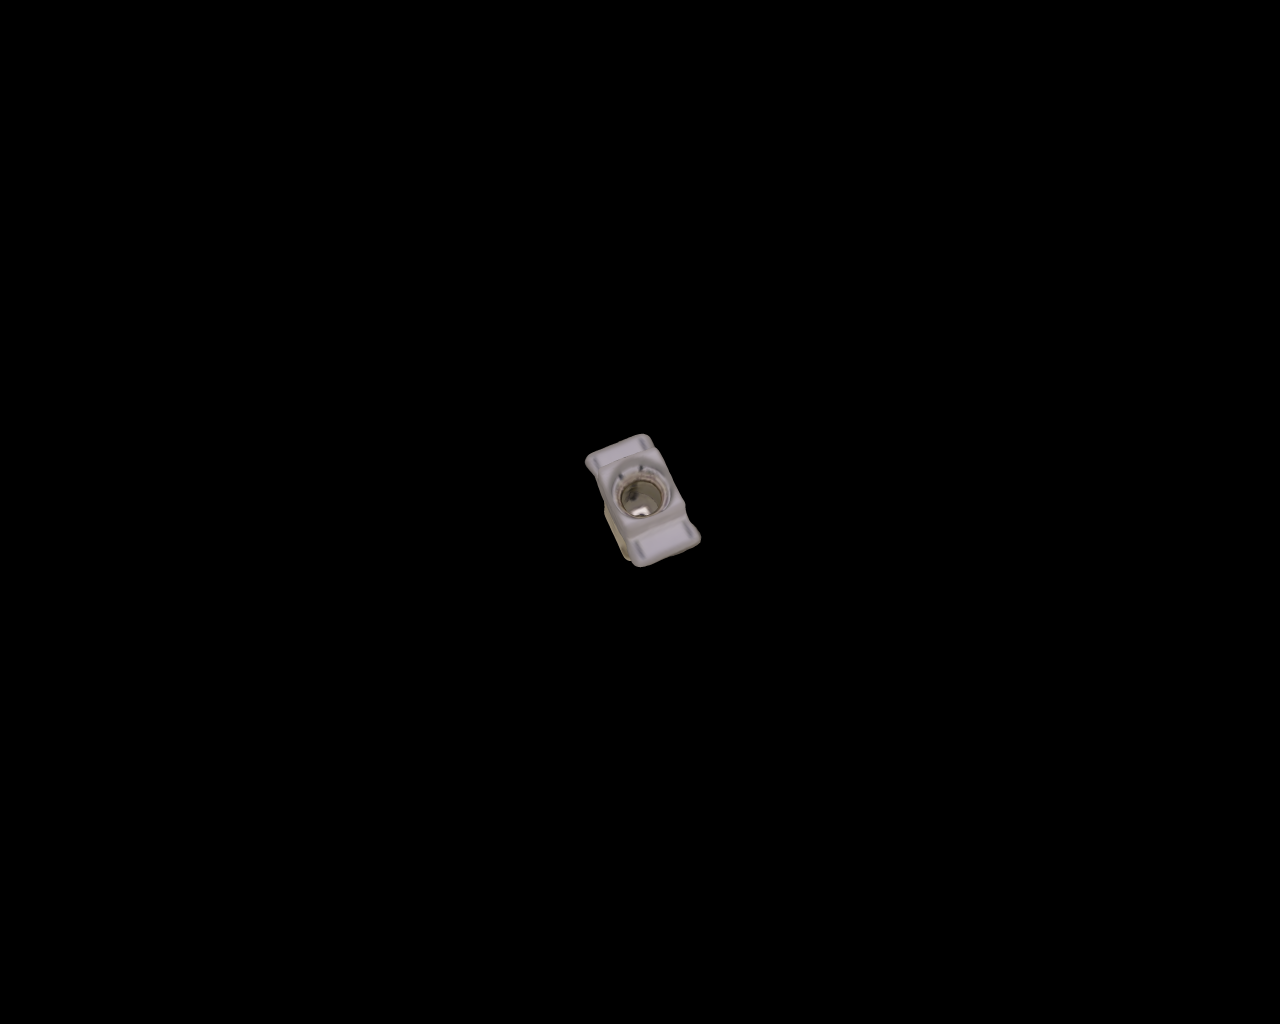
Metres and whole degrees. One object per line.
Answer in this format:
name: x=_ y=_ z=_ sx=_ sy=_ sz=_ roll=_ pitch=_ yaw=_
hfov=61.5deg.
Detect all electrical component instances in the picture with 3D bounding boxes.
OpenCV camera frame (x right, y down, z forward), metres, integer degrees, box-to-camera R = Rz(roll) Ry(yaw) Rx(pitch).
electrical component: x=0.001 y=-0.003 z=0.650 sx=0.042 sy=0.081 sz=0.063 roll=-20 pitch=-24 yaw=-9
